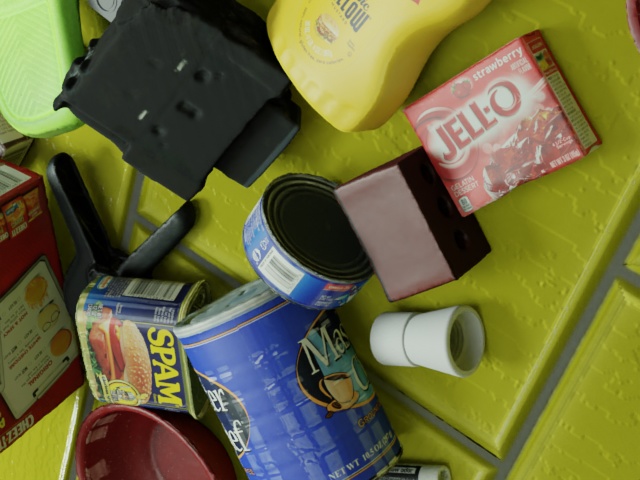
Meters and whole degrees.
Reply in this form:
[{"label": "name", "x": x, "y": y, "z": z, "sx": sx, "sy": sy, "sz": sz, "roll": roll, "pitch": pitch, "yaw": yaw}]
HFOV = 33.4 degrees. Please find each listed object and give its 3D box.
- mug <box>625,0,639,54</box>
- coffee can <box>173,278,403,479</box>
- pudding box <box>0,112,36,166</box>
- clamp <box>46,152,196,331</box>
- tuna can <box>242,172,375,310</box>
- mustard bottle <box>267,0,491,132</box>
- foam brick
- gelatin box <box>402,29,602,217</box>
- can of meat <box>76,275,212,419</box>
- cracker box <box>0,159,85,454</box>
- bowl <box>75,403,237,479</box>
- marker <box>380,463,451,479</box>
[{"label": "mug", "x": 0.190, "y": -0.104, "z": 0.481, "sx": 0.093, "sy": 0.081, "sz": 0.117, "roll": 35, "pitch": 126, "yaw": 18}, {"label": "coffee can", "x": -0.020, "y": 0.097, "z": 0.705, "sx": 0.103, "sy": 0.102, "sz": 0.140, "roll": -22, "pitch": 96, "yaw": 39}, {"label": "pudding box", "x": -0.285, "y": -0.079, "z": 0.861, "sx": 0.090, "sy": 0.039, "sz": 0.114, "roll": 52, "pitch": 129, "yaw": 7}, {"label": "clamp", "x": -0.148, "y": 0.023, "z": 0.807, "sx": 0.120, "sy": 0.039, "sz": 0.171, "roll": 17, "pitch": 124, "yaw": 24}, {"label": "tuna can", "x": -0.004, "y": 0.001, "z": 0.664, "sx": 0.086, "sy": 0.086, "sz": 0.034, "roll": 46, "pitch": 130, "yaw": 11}, {"label": "mustard bottle", "x": 0.050, "y": -0.152, "z": 0.576, "sx": 0.192, "sy": 0.058, "sz": 0.096, "roll": -47, "pitch": 65, "yaw": 38}, {"label": "foam brick", "x": 0.056, "y": -0.012, "z": 0.637, "sx": 0.051, "sy": 0.052, "sz": 0.078, "roll": -24, "pitch": 95, "yaw": 40}, {"label": "gelatin box", "x": 0.100, "y": -0.064, "z": 0.597, "sx": 0.089, "sy": 0.030, "sz": 0.073, "roll": -28, "pitch": 92, "yaw": 40}, {"label": "can of meat", "x": -0.124, "y": 0.076, "z": 0.779, "sx": 0.084, "sy": 0.057, "sz": 0.102, "roll": 5, "pitch": 122, "yaw": 13}, {"label": "cracker box", "x": -0.273, "y": 0.066, "z": 0.809, "sx": 0.072, "sy": 0.164, "sz": 0.214, "roll": 21, "pitch": 131, "yaw": 28}, {"label": "bowl", "x": -0.118, "y": 0.191, "z": 0.845, "sx": 0.162, "sy": 0.055, "sz": 0.162, "roll": 15, "pitch": 117, "yaw": 30}, {"label": "marker", "x": 0.035, "y": 0.164, "z": 0.748, "sx": 0.121, "sy": 0.020, "sz": 0.020, "roll": -5, "pitch": 106, "yaw": 37}]
